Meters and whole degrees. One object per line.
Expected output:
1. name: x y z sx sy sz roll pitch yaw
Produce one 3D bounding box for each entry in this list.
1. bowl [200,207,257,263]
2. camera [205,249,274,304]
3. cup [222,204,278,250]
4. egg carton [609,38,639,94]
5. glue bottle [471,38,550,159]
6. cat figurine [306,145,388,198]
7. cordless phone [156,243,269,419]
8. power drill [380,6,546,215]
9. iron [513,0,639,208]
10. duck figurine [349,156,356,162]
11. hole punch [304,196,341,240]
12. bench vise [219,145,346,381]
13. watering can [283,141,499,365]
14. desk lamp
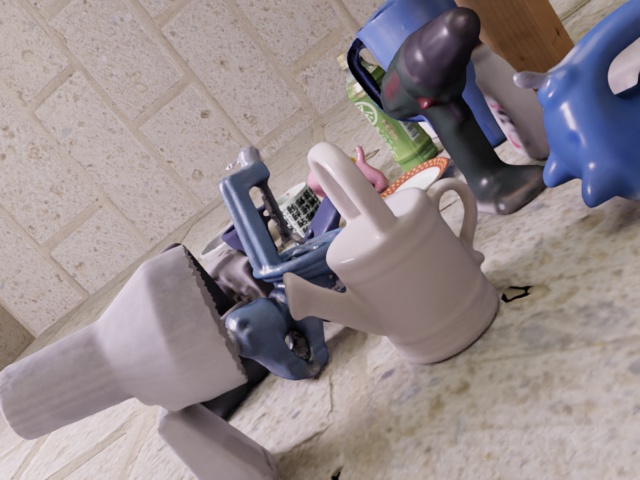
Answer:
1. bowl: -0.171 0.007 1.230 0.167 0.075 0.167 -36 15 12
2. camera: -0.157 0.090 0.900 0.142 0.101 0.137 -19 24 52
3. cup: -0.115 -0.008 1.097 0.118 0.095 0.091 -39 15 -1
4. egg carton: 0.309 -0.154 0.565 0.150 0.069 0.107 -31 17 27
5. glue bottle: 0.209 -0.171 0.652 0.037 0.173 0.078 -39 15 0
6. cat figurine: 0.036 -0.109 0.991 0.128 0.118 0.067 -38 15 5
7. cordless phone: -0.151 0.108 0.665 0.148 0.185 0.094 -48 17 -30
8. power drill: 0.149 -0.129 0.603 0.076 0.208 0.229 -41 15 -7
9. iron: 0.284 -0.143 0.451 0.258 0.141 0.118 -37 15 8
10. duck figurine: 0.047 -0.127 1.081 0.078 0.086 0.104 -45 16 -23
11. hole punch: 0.007 0.003 0.782 0.101 0.091 0.108 -39 15 2
12. bench vise: -0.043 0.022 0.591 0.121 0.220 0.208 -24 21 44
13. watering can: 0.048 0.006 0.471 0.173 0.194 0.100 -46 16 -24
14. desk lamp: -0.124 0.139 0.452 0.203 0.214 0.117 -41 15 -6
